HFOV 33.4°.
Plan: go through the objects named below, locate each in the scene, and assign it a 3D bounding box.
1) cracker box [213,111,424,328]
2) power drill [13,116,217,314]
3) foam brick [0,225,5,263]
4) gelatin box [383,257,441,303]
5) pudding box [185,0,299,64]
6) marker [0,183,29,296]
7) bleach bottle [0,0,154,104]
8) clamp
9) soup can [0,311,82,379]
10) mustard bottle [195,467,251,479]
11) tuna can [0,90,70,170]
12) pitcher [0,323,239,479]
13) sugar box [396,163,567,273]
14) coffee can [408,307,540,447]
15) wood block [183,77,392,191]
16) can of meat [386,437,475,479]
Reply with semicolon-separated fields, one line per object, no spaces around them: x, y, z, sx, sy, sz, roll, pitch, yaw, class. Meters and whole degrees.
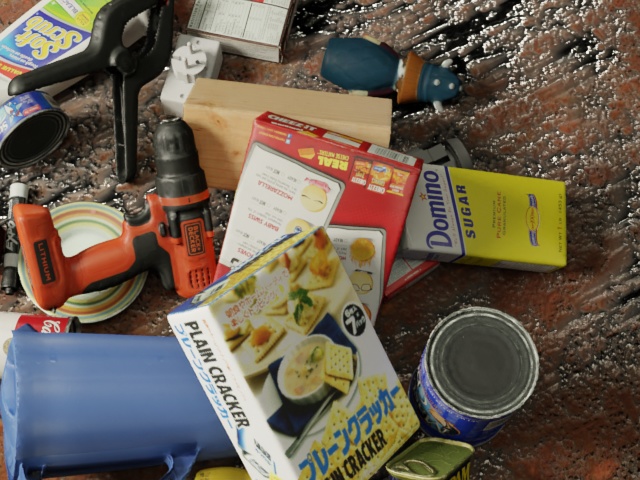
-0.007;0.001;1.031;0.164;0.214;0.072;17;17;5;cracker box
-0.195;-0.016;1.034;0.187;0.184;0.057;-13;16;-17;power drill
-0.356;0.000;1.076;0.053;0.051;0.078;1;-20;0;foam brick
0.071;0.008;1.107;0.073;0.089;0.030;-33;-16;-12;gelatin box
-0.087;-0.255;1.201;0.113;0.090;0.039;12;-19;6;pudding box
-0.317;-0.001;1.108;0.020;0.121;0.020;-1;-21;0;marker
-0.302;-0.196;1.162;0.250;0.102;0.068;-42;-13;-13;bleach bottle
-0.208;-0.176;1.120;0.036;0.209;0.164;8;-33;48;clamp
-0.291;0.104;1.042;0.102;0.068;0.068;4;0;1;soup can
-0.018;0.254;0.994;0.191;0.096;0.058;-5;-20;-3;mustard bottle
-0.307;-0.116;1.117;0.086;0.034;0.086;-37;-17;-14;tuna can
-0.162;0.156;0.965;0.242;0.149;0.145;1;4;-21;pitcher
0.163;-0.022;1.086;0.176;0.093;0.048;6;-15;-17;sugar box
0.141;0.132;1.001;0.103;0.103;0.140;0;-21;-1;coffee can
-0.033;-0.101;1.099;0.206;0.090;0.090;6;28;1;wood block
0.100;0.236;0.969;0.058;0.084;0.101;6;10;28;can of meat
